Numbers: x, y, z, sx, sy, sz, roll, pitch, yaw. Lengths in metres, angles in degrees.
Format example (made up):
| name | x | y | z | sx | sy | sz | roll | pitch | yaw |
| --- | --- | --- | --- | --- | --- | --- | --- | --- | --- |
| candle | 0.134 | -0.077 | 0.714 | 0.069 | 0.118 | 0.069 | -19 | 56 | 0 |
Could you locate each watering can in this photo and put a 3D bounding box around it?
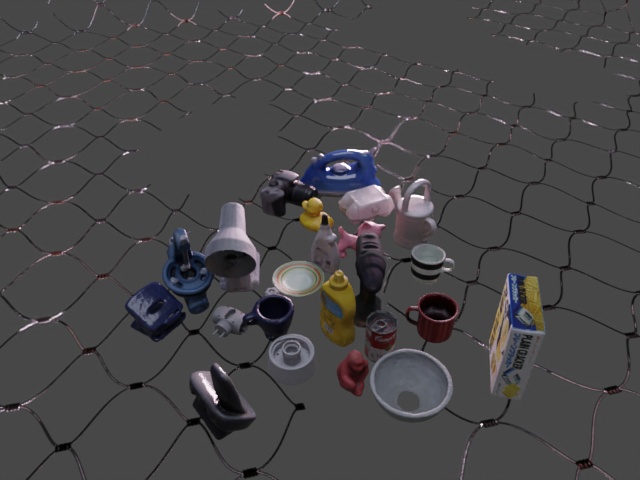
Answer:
| name | x | y | z | sx | sy | sz | roll | pitch | yaw |
| --- | --- | --- | --- | --- | --- | --- | --- | --- | --- |
| watering can | 0.249 | -0.081 | 1.543 | 0.172 | 0.194 | 0.101 | 24 | 45 | 26 |

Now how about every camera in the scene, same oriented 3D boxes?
| name | x | y | z | sx | sy | sz | roll | pitch | yaw |
| --- | --- | --- | --- | --- | --- | --- | --- | --- | --- |
| camera | -0.085 | -0.140 | 1.687 | 0.136 | 0.101 | 0.143 | 18 | 43 | 21 |

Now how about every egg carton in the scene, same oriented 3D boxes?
| name | x | y | z | sx | sy | sz | roll | pitch | yaw |
| --- | --- | --- | --- | --- | --- | --- | --- | --- | --- |
| egg carton | 0.136 | -0.101 | 1.665 | 0.150 | 0.069 | 0.107 | -17 | 43 | -20 |

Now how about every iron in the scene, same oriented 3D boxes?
| name | x | y | z | sx | sy | sz | roll | pitch | yaw |
| --- | --- | --- | --- | --- | --- | --- | --- | --- | --- |
| iron | 0.055 | -0.216 | 1.748 | 0.258 | 0.141 | 0.118 | -3 | 40 | -4 |

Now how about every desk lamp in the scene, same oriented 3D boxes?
| name | x | y | z | sx | sy | sz | roll | pitch | yaw |
| --- | --- | --- | --- | --- | --- | --- | --- | --- | --- |
| desk lamp | -0.209 | 0.030 | 1.392 | 0.118 | 0.214 | 0.203 | -2 | 40 | -3 |

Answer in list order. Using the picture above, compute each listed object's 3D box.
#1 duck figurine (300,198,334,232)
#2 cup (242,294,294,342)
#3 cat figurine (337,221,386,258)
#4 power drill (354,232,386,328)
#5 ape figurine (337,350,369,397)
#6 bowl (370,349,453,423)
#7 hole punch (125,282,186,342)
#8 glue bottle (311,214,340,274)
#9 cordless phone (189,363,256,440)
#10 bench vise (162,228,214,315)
| name | x | y | z | sx | sy | sz | roll | pitch | yaw |
| --- | --- | --- | --- | --- | --- | --- | --- | --- | --- |
| duck figurine | -0.010 | -0.077 | 1.622 | 0.104 | 0.086 | 0.078 | 23 | 45 | 26 |
| cup | -0.114 | 0.189 | 1.293 | 0.118 | 0.095 | 0.091 | -14 | 42 | -17 |
| cat figurine | 0.108 | -0.010 | 1.516 | 0.127 | 0.118 | 0.067 | 6 | 40 | 8 |
| power drill | 0.113 | 0.099 | 1.313 | 0.075 | 0.208 | 0.229 | 0 | 39 | 0 |
| ape figurine | 0.071 | 0.269 | 1.198 | 0.078 | 0.092 | 0.076 | -27 | 46 | -29 |
| bowl | 0.182 | 0.309 | 1.164 | 0.167 | 0.075 | 0.167 | 0 | 40 | 0 |
| hole punch | -0.378 | 0.163 | 1.326 | 0.100 | 0.091 | 0.109 | 23 | 45 | 25 |
| glue bottle | 0.013 | 0.005 | 1.454 | 0.078 | 0.173 | 0.037 | 23 | 45 | 25 |
| cordless phone | -0.197 | 0.281 | 1.109 | 0.094 | 0.185 | 0.147 | -30 | 48 | -31 |
| bench vise | -0.337 | 0.047 | 1.366 | 0.122 | 0.220 | 0.206 | -32 | 49 | -32 |
